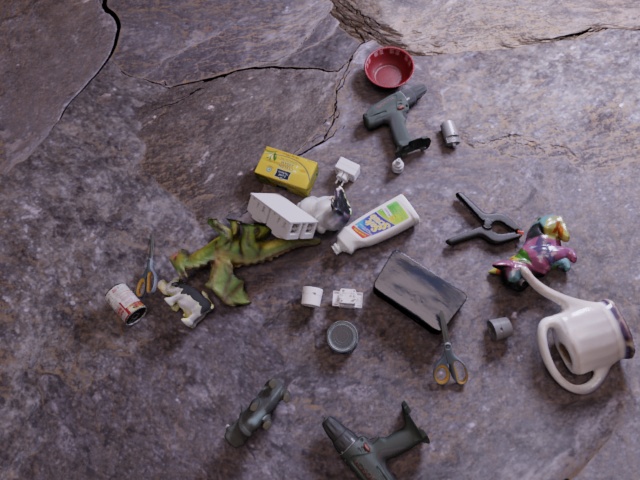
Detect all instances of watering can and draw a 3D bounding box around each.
[{"bbox_3d":[0.648,0.208,1.298,0.224,0.349,0.103,-17,-4,-2],"label":"watering can"}]

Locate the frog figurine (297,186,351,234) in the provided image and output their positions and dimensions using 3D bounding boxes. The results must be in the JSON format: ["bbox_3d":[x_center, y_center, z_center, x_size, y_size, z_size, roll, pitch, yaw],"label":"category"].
[{"bbox_3d":[0.005,-0.075,1.481,0.158,0.141,0.121,-24,-49,30],"label":"frog figurine"}]

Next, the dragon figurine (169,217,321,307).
[{"bbox_3d":[-0.216,0.066,1.446,0.410,0.243,0.122,11,-3,-4],"label":"dragon figurine"}]
